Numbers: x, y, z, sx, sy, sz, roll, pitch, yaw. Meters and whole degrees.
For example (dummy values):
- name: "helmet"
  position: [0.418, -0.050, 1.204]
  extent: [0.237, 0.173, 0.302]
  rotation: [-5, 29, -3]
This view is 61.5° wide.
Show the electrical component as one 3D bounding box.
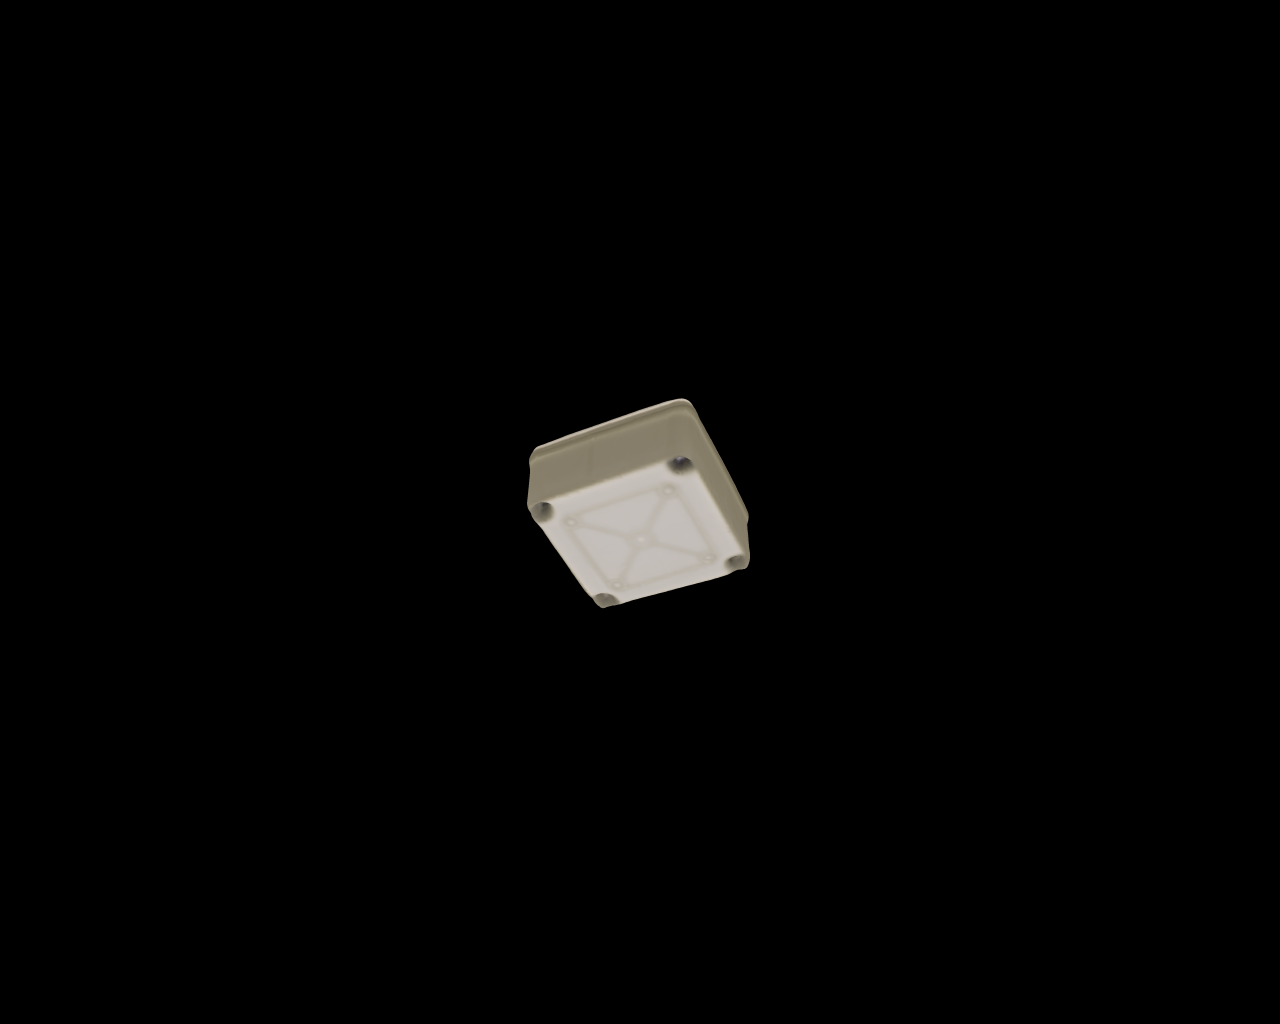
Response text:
- name: "electrical component"
  position: [0.001, -0.003, 0.650]
  extent: [0.109, 0.056, 0.108]
  rotation: [-17, -48, 16]
